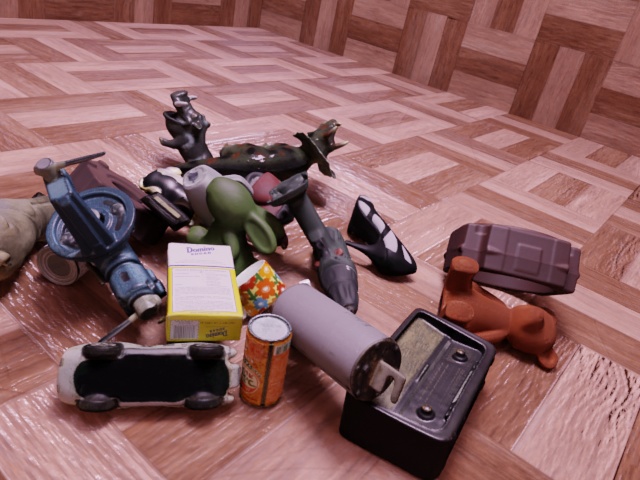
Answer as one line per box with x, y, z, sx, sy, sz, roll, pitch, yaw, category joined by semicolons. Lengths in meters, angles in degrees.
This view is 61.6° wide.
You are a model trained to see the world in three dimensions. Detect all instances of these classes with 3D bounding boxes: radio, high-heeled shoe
0.134;0.187;0.695;0.131;0.073;0.229;24;32;23;radio
0.128;-0.016;1.070;0.145;0.086;0.249;19;32;2;high-heeled shoe

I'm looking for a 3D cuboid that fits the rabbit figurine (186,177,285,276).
-0.141;-0.012;0.850;0.159;0.170;0.121;13;28;2;rabbit figurine

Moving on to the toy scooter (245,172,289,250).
-0.101;-0.043;0.986;0.135;0.075;0.184;19;59;17;toy scooter

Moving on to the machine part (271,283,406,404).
0.015;0.116;0.647;0.079;0.079;0.243;-8;21;-34;machine part

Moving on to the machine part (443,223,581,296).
0.332;0.035;0.947;0.201;0.087;0.201;13;-9;3;machine part

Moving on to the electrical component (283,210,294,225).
-0.088;-0.068;1.106;0.075;0.047;0.119;19;28;12;electrical component

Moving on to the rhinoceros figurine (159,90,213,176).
-0.290;-0.231;1.184;0.112;0.190;0.073;-8;22;21;rhinoceros figurine

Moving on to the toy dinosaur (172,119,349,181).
-0.116;-0.157;1.126;0.405;0.131;0.192;-20;10;-34;toy dinosaur

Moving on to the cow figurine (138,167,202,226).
-0.254;-0.077;1.010;0.167;0.068;0.098;30;15;16;cow figurine

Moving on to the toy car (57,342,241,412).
-0.192;0.156;0.619;0.202;0.073;0.056;4;-7;-16;toy car

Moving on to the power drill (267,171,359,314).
-0.002;-0.003;0.883;0.207;0.086;0.232;53;10;-19;power drill

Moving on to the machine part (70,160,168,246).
-0.335;-0.065;0.905;0.179;0.056;0.179;39;2;-2;machine part

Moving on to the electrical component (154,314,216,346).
-0.175;0.134;0.701;0.078;0.045;0.102;5;29;-11;electrical component

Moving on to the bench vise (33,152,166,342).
-0.289;-0.002;0.693;0.129;0.240;0.224;-23;55;-10;bench vise

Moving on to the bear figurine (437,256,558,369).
0.286;0.120;0.839;0.196;0.131;0.120;14;59;10;bear figurine

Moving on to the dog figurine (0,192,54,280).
-0.433;-0.012;0.786;0.173;0.121;0.190;31;31;26;dog figurine

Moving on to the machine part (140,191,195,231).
-0.249;-0.049;0.898;0.084;0.039;0.139;35;5;-4;machine part

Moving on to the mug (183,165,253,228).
-0.176;-0.078;0.917;0.110;0.107;0.081;-19;50;17;mug

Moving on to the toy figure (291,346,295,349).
0.016;0.143;0.754;0.155;0.057;0.064;17;67;6;toy figure
